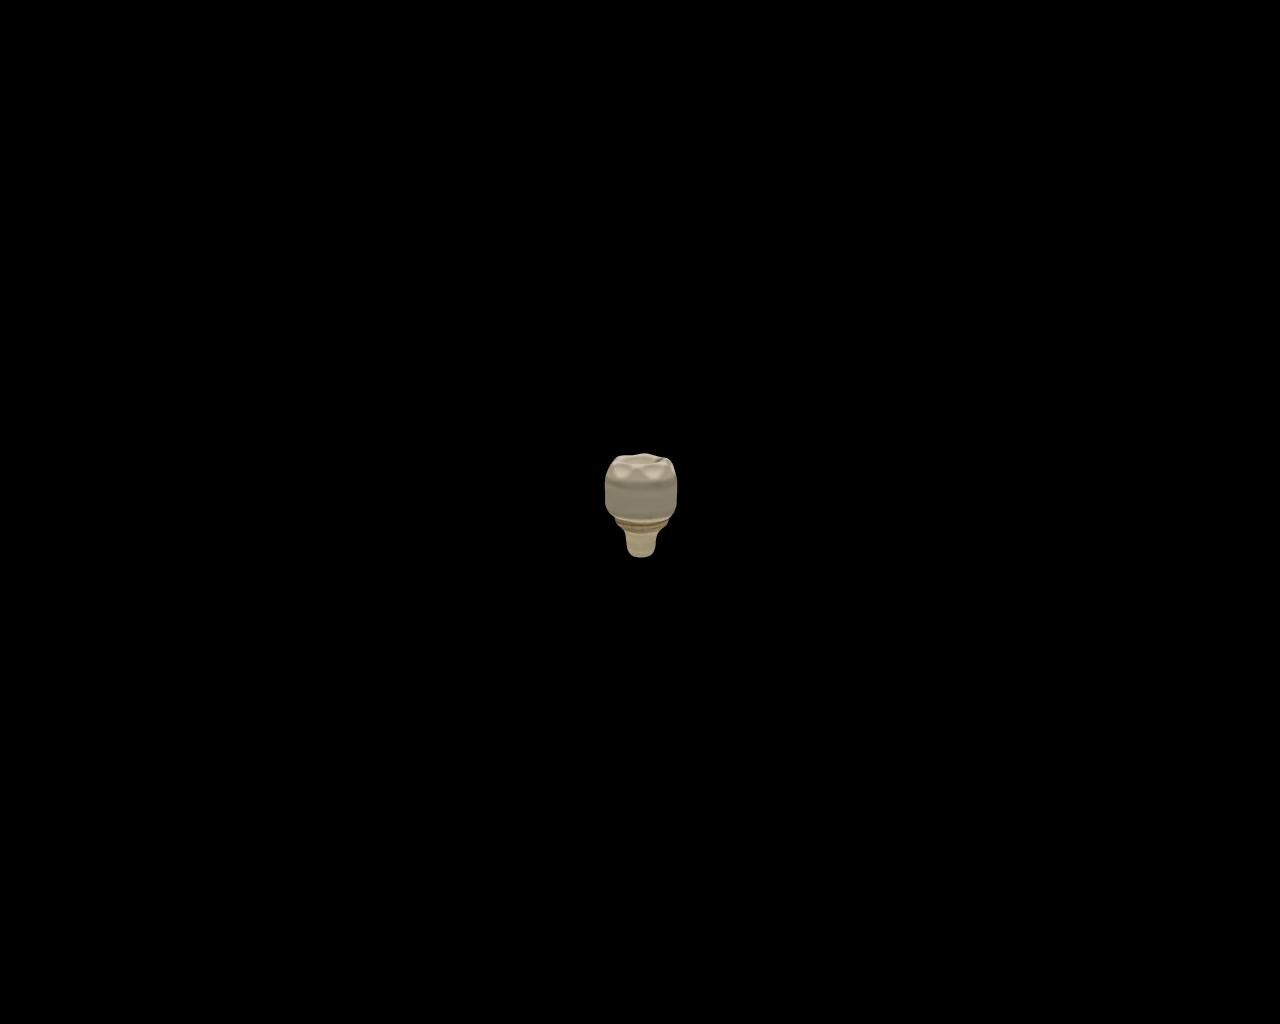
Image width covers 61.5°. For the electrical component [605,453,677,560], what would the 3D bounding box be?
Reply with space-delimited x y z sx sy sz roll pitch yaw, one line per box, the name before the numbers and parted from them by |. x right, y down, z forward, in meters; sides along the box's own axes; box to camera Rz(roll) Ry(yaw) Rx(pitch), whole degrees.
electrical component | 0.001 -0.003 0.650 0.043 0.062 0.043 0 14 0
